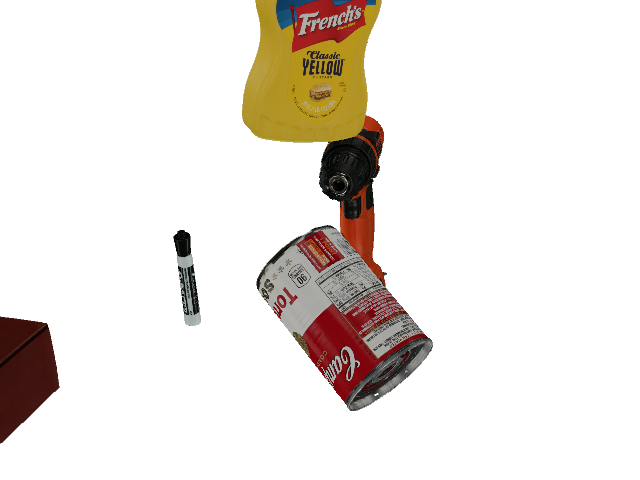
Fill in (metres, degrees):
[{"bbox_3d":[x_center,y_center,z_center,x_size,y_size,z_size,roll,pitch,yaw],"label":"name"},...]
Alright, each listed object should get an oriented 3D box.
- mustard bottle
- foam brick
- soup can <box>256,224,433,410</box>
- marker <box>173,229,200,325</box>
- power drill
[{"bbox_3d":[-0.002,-0.171,0.802,0.096,0.192,0.058,-3,28,-21],"label":"mustard bottle"},{"bbox_3d":[-0.219,0.092,0.706,0.053,0.051,0.078,7,29,23],"label":"foam brick"},{"bbox_3d":[0.014,0.048,0.684,0.068,0.102,0.068,-34,-20,-15],"label":"soup can"},{"bbox_3d":[-0.151,0.042,1.206,0.020,0.121,0.020,-3,30,1],"label":"marker"},{"bbox_3d":[0.032,-0.016,1.041,0.057,0.188,0.184,4,21,10],"label":"power drill"}]
